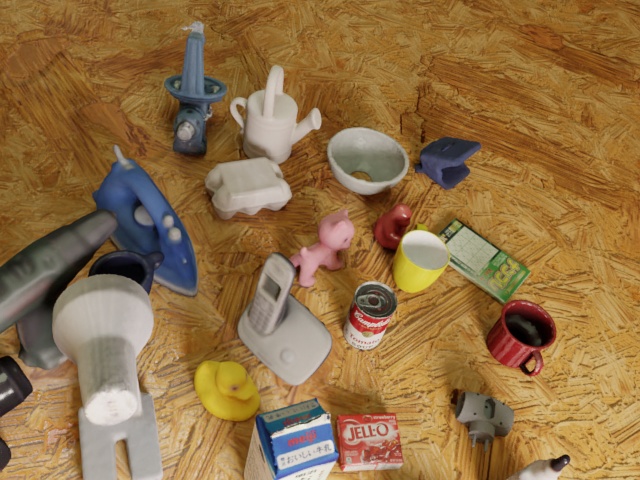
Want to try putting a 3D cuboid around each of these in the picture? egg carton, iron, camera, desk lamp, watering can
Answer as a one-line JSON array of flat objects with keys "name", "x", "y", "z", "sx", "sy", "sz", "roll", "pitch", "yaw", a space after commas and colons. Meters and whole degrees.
[{"name": "egg carton", "x": -0.133, "y": -0.097, "z": 1.062, "sx": 0.150, "sy": 0.069, "sz": 0.107, "roll": -13, "pitch": 55, "yaw": -22}, {"name": "iron", "x": -0.272, "y": -0.036, "z": 0.933, "sx": 0.119, "sy": 0.141, "sz": 0.257, "roll": -29, "pitch": 62, "yaw": -31}, {"name": "camera", "x": -0.433, "y": 0.215, "z": 0.718, "sx": 0.143, "sy": 0.101, "sz": 0.137, "roll": 40, "pitch": 54, "yaw": 20}, {"name": "desk lamp", "x": -0.257, "y": 0.178, "z": 0.713, "sx": 0.118, "sy": 0.213, "sz": 0.203, "roll": -9, "pitch": 54, "yaw": -19}, {"name": "watering can", "x": -0.086, "y": -0.249, "z": 1.116, "sx": 0.173, "sy": 0.194, "sz": 0.101, "roll": -1, "pitch": 51, "yaw": -13}]

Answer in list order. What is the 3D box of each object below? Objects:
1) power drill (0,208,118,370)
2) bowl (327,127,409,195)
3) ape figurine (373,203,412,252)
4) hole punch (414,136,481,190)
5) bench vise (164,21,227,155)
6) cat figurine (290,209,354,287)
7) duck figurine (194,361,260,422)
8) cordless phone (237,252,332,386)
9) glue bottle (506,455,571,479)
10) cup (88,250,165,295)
[{"name": "power drill", "x": -0.365, "y": 0.078, "z": 0.774, "sx": 0.075, "sy": 0.208, "sz": 0.230, "roll": 37, "pitch": 53, "yaw": 18}, {"name": "bowl", "x": 0.090, "y": -0.146, "z": 1.150, "sx": 0.167, "sy": 0.075, "sz": 0.167, "roll": 6, "pitch": 50, "yaw": -7}, {"name": "ape figurine", "x": 0.142, "y": -0.029, "z": 1.054, "sx": 0.076, "sy": 0.092, "sz": 0.078, "roll": 30, "pitch": 51, "yaw": 13}, {"name": "hole punch", "x": 0.267, "y": -0.176, "z": 1.204, "sx": 0.101, "sy": 0.091, "sz": 0.109, "roll": 39, "pitch": 54, "yaw": 19}, {"name": "bench vise", "x": -0.231, "y": -0.286, "z": 1.097, "sx": 0.122, "sy": 0.220, "sz": 0.207, "roll": -8, "pitch": 53, "yaw": -18}, {"name": "cat figurine", "x": 0.009, "y": 0.004, "z": 0.980, "sx": 0.128, "sy": 0.118, "sz": 0.067, "roll": -31, "pitch": 63, "yaw": -31}, {"name": "duck figurine", "x": -0.130, "y": 0.200, "z": 0.808, "sx": 0.104, "sy": 0.086, "sz": 0.078, "roll": 32, "pitch": 52, "yaw": 14}, {"name": "cordless phone", "x": -0.045, "y": 0.113, "z": 0.834, "sx": 0.147, "sy": 0.185, "sz": 0.094, "roll": 37, "pitch": 53, "yaw": 18}, {"name": "glue bottle", "x": 0.279, "y": 0.315, "z": 0.748, "sx": 0.078, "sy": 0.173, "sz": 0.037, "roll": -12, "pitch": 54, "yaw": -21}, {"name": "cup", "x": -0.288, "y": 0.070, "z": 0.873, "sx": 0.091, "sy": 0.095, "sz": 0.118, "roll": 40, "pitch": 54, "yaw": 20}]
